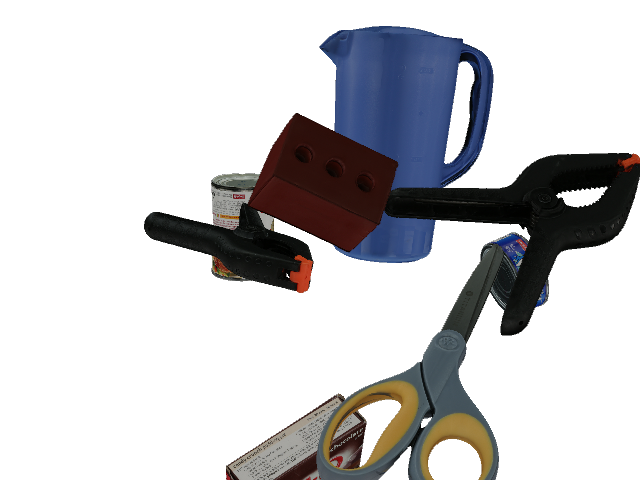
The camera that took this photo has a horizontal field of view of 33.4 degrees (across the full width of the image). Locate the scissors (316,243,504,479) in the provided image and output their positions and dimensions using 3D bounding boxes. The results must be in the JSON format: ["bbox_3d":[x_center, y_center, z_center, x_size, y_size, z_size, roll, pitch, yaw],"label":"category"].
[{"bbox_3d":[0.079,0.071,0.561,0.096,0.016,0.201,28,47,30],"label":"scissors"}]

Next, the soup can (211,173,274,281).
[{"bbox_3d":[-0.083,-0.015,1.137,0.068,0.102,0.068,1,17,0],"label":"soup can"}]

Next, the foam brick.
[{"bbox_3d":[0.001,-0.037,0.700,0.078,0.053,0.051,24,-28,-10],"label":"foam brick"}]

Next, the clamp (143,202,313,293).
[{"bbox_3d":[-0.060,0.002,0.948,0.172,0.039,0.120,24,30,35],"label":"clamp"}]

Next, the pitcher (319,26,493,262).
[{"bbox_3d":[0.085,-0.104,1.136,0.149,0.243,0.144,11,13,31],"label":"pitcher"}]

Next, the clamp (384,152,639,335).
[{"bbox_3d":[0.176,-0.012,0.839,0.209,0.036,0.165,-19,49,-16],"label":"clamp"}]

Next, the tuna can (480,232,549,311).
[{"bbox_3d":[0.209,0.037,1.156,0.033,0.086,0.086,-21,6,-16],"label":"tuna can"}]

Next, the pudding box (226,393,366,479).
[{"bbox_3d":[-0.020,0.181,0.829,0.113,0.090,0.039,-31,58,-27],"label":"pudding box"}]
